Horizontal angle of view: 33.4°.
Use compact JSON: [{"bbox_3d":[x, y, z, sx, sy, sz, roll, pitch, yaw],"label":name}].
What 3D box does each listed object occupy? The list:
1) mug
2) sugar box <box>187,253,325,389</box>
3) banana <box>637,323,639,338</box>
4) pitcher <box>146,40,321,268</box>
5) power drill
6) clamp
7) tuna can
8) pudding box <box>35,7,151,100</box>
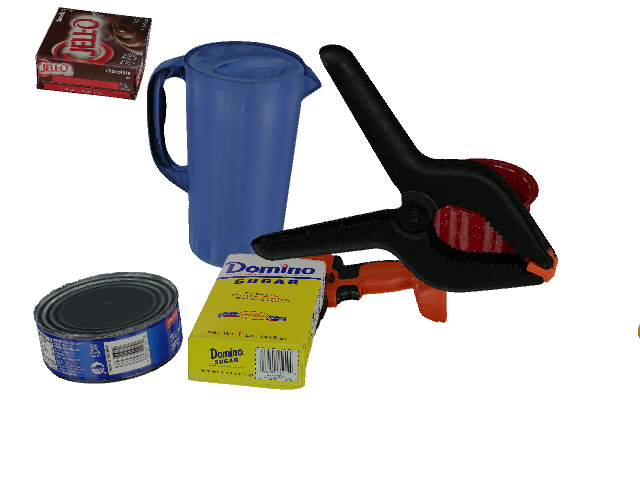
[{"bbox_3d":[0.146,-0.008,0.925,0.093,0.081,0.117,-19,38,-25],"label":"mug"},{"bbox_3d":[-0.049,0.063,0.902,0.093,0.048,0.176,5,24,3],"label":"sugar box"},{"bbox_3d":[0.300,0.037,0.697,0.198,0.037,0.069,-2,32,1],"label":"banana"},{"bbox_3d":[-0.101,-0.095,1.201,0.149,0.243,0.144,29,36,36],"label":"pitcher"},{"bbox_3d":[0.051,0.060,1.230,0.188,0.057,0.184,0,28,8],"label":"power drill"},{"bbox_3d":[0.064,-0.032,0.723,0.210,0.165,0.036,19,26,11],"label":"clamp"},{"bbox_3d":[-0.126,0.051,0.642,0.086,0.034,0.086,-4,23,1],"label":"tuna can"},{"bbox_3d":[-0.206,-0.173,0.980,0.090,0.039,0.113,7,32,-6],"label":"pudding box"}]
